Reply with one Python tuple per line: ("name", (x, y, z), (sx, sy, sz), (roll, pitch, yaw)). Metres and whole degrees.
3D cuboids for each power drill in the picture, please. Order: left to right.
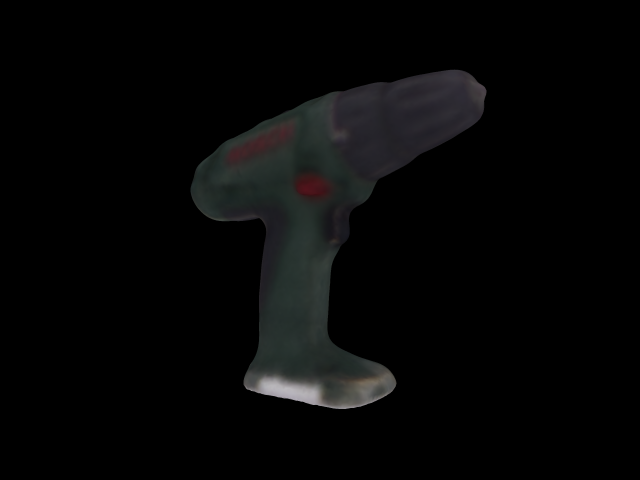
("power drill", (0.004, 0.001, 0.400), (0.228, 0.208, 0.076), (1, 2, 35))
